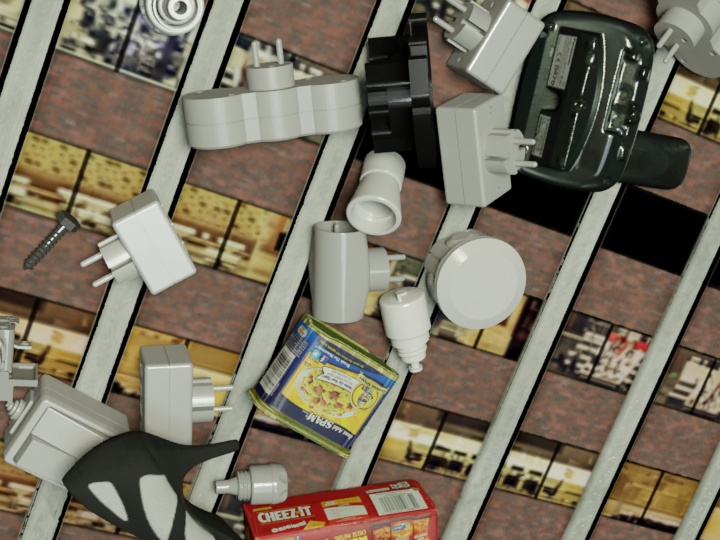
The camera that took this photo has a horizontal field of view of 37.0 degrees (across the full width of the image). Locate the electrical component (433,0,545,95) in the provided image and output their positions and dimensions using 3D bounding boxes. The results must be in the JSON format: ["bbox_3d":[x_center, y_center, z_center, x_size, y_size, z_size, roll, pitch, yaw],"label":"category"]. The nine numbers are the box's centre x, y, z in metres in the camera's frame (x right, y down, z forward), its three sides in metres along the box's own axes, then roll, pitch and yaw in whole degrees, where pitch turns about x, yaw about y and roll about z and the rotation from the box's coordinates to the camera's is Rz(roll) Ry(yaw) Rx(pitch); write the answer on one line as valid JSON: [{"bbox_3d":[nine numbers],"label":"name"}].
[{"bbox_3d":[0.094,-0.190,0.862,0.077,0.047,0.065,29,97,-22],"label":"electrical component"}]

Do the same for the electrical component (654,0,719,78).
[{"bbox_3d":[0.267,-0.203,0.881,0.073,0.052,0.138,-53,137,-10],"label":"electrical component"}]

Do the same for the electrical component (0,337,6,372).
[{"bbox_3d":[-0.282,0.068,0.777,0.048,0.062,0.048,-3,102,-16],"label":"electrical component"}]

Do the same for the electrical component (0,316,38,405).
[{"bbox_3d":[-0.291,0.067,0.832,0.081,0.042,0.063,3,102,-18],"label":"electrical component"}]

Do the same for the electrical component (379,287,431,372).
[{"bbox_3d":[0.041,0.051,0.925,0.040,0.040,0.078,-16,111,-11],"label":"electrical component"}]

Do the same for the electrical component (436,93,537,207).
[{"bbox_3d":[0.109,-0.097,0.872,0.047,0.076,0.083,-34,123,-46],"label":"electrical component"}]

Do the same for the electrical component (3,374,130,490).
[{"bbox_3d":[-0.239,0.132,0.856,0.096,0.061,0.061,33,95,-23],"label":"electrical component"}]

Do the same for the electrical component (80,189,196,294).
[{"bbox_3d":[-0.178,-0.014,0.836,0.077,0.047,0.065,-28,112,-6],"label":"electrical component"}]

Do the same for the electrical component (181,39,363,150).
[{"bbox_3d":[-0.068,-0.140,0.827,0.138,0.052,0.073,-9,109,-13],"label":"electrical component"}]

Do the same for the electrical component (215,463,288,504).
[{"bbox_3d":[-0.095,0.186,0.930,0.061,0.035,0.035,-1,107,-14],"label":"electrical component"}]

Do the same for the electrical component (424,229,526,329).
[{"bbox_3d":[0.097,0.006,0.922,0.080,0.051,0.080,-5,108,-15],"label":"electrical component"}]

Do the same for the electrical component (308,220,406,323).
[{"bbox_3d":[0.000,0.000,0.895,0.079,0.044,0.077,-3,107,-16],"label":"electrical component"}]

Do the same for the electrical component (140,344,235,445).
[{"bbox_3d":[-0.141,0.107,0.885,0.076,0.047,0.083,-1,107,-16],"label":"electrical component"}]

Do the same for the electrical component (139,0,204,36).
[{"bbox_3d":[-0.135,-0.193,0.785,0.048,0.062,0.048,-5,108,-15],"label":"electrical component"}]

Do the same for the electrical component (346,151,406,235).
[{"bbox_3d":[0.016,-0.066,0.867,0.044,0.065,0.044,7,139,6],"label":"electrical component"}]
